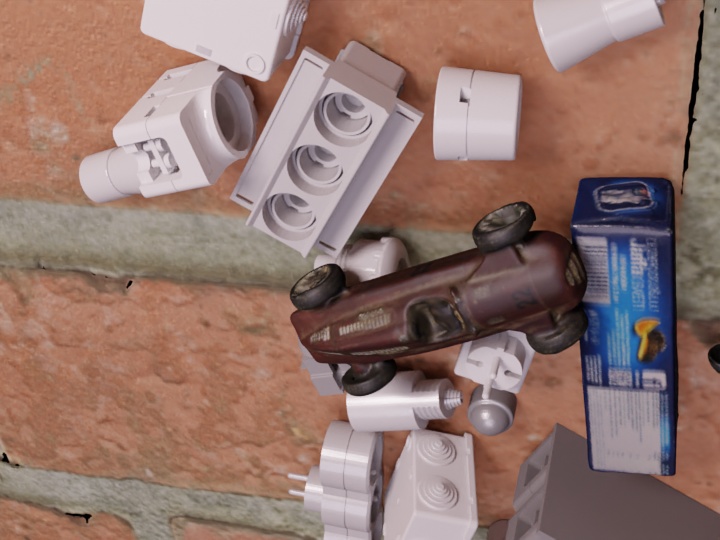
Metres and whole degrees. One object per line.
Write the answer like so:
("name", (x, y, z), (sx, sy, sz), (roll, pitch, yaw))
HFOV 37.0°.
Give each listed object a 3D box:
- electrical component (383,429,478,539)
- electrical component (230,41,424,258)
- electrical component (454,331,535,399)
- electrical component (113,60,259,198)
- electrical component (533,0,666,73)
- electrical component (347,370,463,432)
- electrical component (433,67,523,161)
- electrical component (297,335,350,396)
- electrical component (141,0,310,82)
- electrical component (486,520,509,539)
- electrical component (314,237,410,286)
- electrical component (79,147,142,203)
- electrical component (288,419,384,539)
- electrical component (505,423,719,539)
("electrical component", (0.051, 0.178, 0.810), (0.048, 0.099, 0.099), (12, 129, -8))
("electrical component", (-0.020, -0.076, 0.668), (0.079, 0.063, 0.121), (29, 128, -4))
("electrical component", (0.092, 0.054, 0.718), (0.047, 0.076, 0.065), (18, 128, 5))
("electrical component", (-0.102, -0.091, 0.667), (0.056, 0.089, 0.050), (-9, 122, 23))
("electrical component", (0.133, -0.140, 0.588), (0.065, 0.044, 0.044), (-17, 118, 22))
("electrical component", (0.036, 0.096, 0.788), (0.081, 0.043, 0.043), (-6, 123, 21))
("electrical component", (0.070, -0.091, 0.635), (0.047, 0.055, 0.055), (5, 126, 10))
("electrical component", (-0.016, 0.057, 0.776), (0.066, 0.048, 0.055), (-9, 129, 23))
("electrical component", (-0.076, -0.168, 0.628), (0.100, 0.048, 0.099), (22, 128, 2))
("electrical component", (0.116, 0.228, 0.857), (0.040, 0.046, 0.040), (9, 127, 12))
("electrical component", (0.000, 0.000, 0.731), (0.062, 0.048, 0.048), (5, 126, 23))
("electrical component", (-0.159, -0.068, 0.734), (0.065, 0.044, 0.044), (-11, 121, 30))
("electrical component", (-0.023, 0.177, 0.861), (0.074, 0.052, 0.138), (8, 127, 12))
("electrical component", (0.200, 0.208, 0.778), (0.186, 0.105, 0.060), (30, 128, -4))
